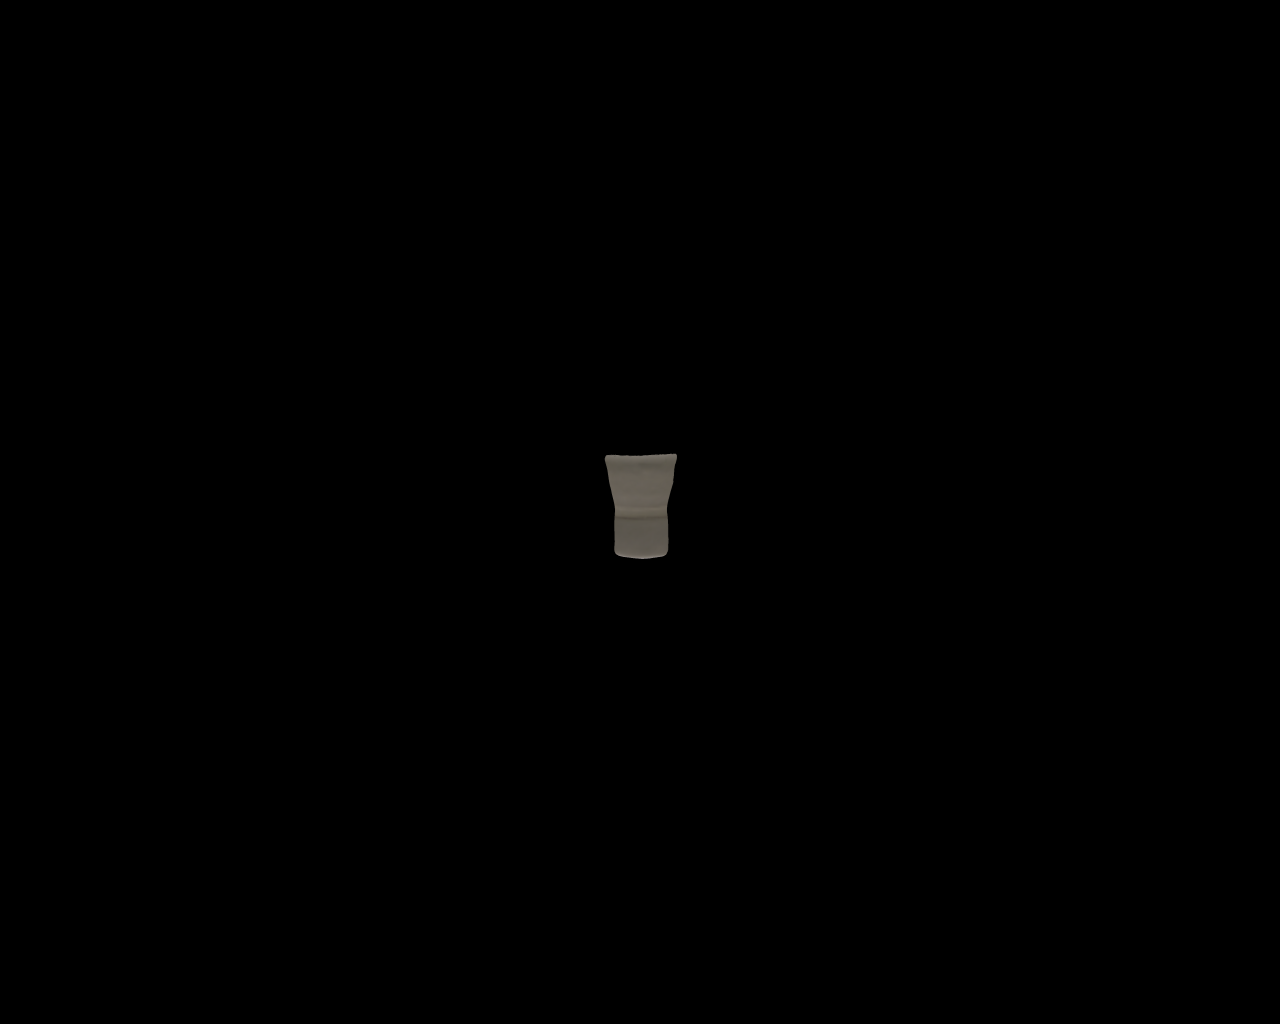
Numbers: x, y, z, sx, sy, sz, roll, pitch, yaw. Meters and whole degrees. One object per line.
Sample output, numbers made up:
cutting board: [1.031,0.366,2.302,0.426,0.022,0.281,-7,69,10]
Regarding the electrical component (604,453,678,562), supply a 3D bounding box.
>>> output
electrical component: [0.001,-0.003,0.650,0.044,0.065,0.044,0,5,0]
